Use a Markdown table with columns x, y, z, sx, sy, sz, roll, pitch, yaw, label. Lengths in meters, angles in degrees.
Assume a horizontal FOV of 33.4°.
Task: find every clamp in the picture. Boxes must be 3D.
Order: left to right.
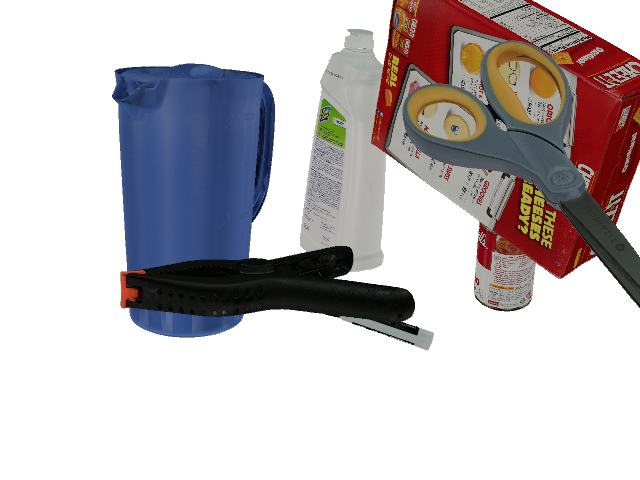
| x | y | z | sx | sy | sz | roll | pitch | yaw | label |
| --- | --- | --- | --- | --- | --- | --- | --- | --- | --- |
| -0.042 | 0.035 | 0.801 | 0.209 | 0.036 | 0.165 | -3 | 12 | -22 | clamp |

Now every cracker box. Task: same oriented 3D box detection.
| x | y | z | sx | sy | sz | roll | pitch | yaw | label |
| --- | --- | --- | --- | --- | --- | --- | --- | --- | --- |
| 0.143 | -0.099 | 0.826 | 0.072 | 0.164 | 0.214 | -27 | 51 | -34 | cracker box |

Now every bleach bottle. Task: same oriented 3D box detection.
| x | y | z | sx | sy | sz | roll | pitch | yaw | label |
| --- | --- | --- | --- | --- | --- | --- | --- | --- | --- |
| 0.034 | -0.100 | 1.157 | 0.067 | 0.251 | 0.103 | -9 | 25 | -36 | bleach bottle |

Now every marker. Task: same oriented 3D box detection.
| x | y | z | sx | sy | sz | roll | pitch | yaw | label |
| --- | --- | --- | --- | --- | --- | --- | --- | --- | --- |
| 0.051 | 0.079 | 1.047 | 0.121 | 0.020 | 0.020 | 19 | 1 | 2 | marker |

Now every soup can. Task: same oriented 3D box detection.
| x | y | z | sx | sy | sz | roll | pitch | yaw | label |
| --- | --- | --- | --- | --- | --- | --- | --- | --- | --- |
| 0.208 | 0.019 | 1.187 | 0.068 | 0.102 | 0.068 | 0 | 32 | 0 | soup can |

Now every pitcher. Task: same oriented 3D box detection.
| x | y | z | sx | sy | sz | roll | pitch | yaw | label |
| --- | --- | --- | --- | --- | --- | --- | --- | --- | --- |
| -0.114 | -0.042 | 0.991 | 0.149 | 0.243 | 0.145 | 1 | 14 | -7 | pitcher |

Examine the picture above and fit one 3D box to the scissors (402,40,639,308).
| x | y | z | sx | sy | sz | roll | pitch | yaw | label |
| --- | --- | --- | --- | --- | --- | --- | --- | --- | --- |
| 0.095 | -0.027 | 0.510 | 0.096 | 0.202 | 0.016 | -11 | -43 | 5 | scissors |
